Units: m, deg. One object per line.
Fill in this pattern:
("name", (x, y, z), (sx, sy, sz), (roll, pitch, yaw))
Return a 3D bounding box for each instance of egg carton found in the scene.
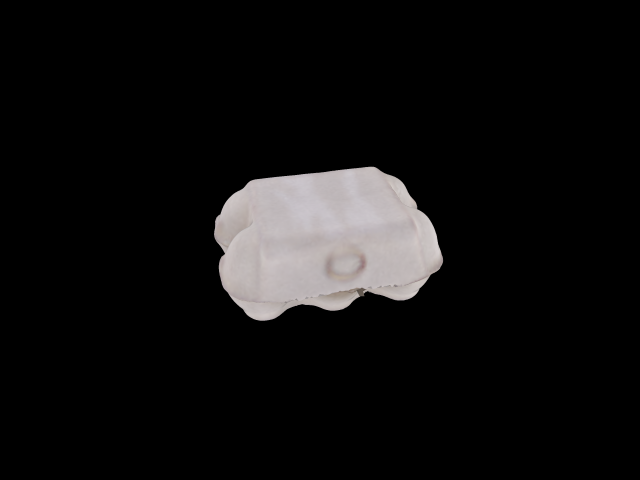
("egg carton", (0.004, 0.001, 0.400), (0.150, 0.069, 0.107), (-8, 35, -11))
